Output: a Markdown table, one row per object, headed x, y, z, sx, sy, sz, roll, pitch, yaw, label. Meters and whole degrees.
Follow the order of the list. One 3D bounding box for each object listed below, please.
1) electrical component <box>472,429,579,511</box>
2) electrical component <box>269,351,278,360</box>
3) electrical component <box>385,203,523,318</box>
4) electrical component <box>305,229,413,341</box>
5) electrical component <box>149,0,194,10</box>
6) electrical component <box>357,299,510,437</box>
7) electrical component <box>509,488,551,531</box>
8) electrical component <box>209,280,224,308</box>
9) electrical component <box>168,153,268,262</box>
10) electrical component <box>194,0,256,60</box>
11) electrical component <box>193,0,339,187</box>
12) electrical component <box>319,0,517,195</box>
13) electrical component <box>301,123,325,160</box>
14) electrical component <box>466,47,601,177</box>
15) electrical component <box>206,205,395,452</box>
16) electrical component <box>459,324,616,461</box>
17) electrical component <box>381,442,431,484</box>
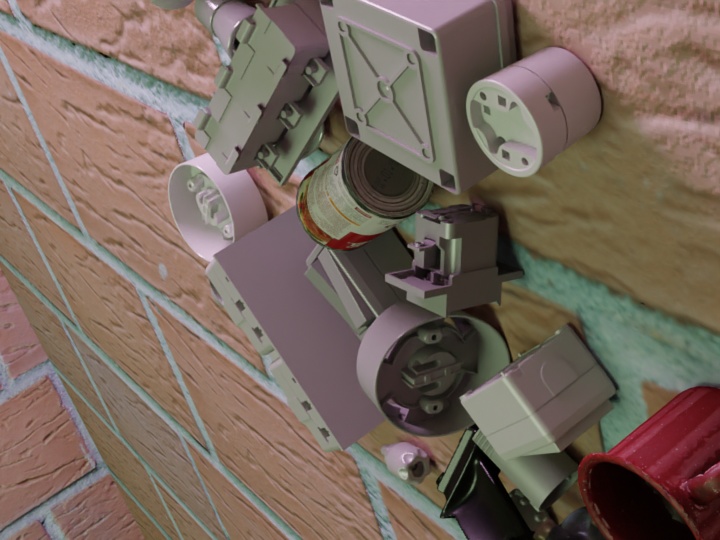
| x | y | z | sx | sy | sz | roll | pitch | yaw | label |
| --- | --- | --- | --- | --- | --- | --- | --- | --- | --- |
| 0.118 | 0.131 | 0.785 | 0.081 | 0.043 | 0.043 | 46 | 155 | 25 | electrical component |
| -0.073 | 0.038 | 1.041 | 0.099 | 0.048 | 0.100 | 59 | 157 | -4 | electrical component |
| 0.061 | -0.008 | 0.688 | 0.042 | 0.081 | 0.063 | 25 | 119 | 51 | electrical component |
| 0.000 | 0.000 | 0.828 | 0.096 | 0.061 | 0.061 | 55 | 157 | 6 | electrical component |
| -0.160 | -0.235 | 0.820 | 0.077 | 0.079 | 0.044 | 126 | 131 | -66 | electrical component |
| 0.050 | 0.070 | 0.779 | 0.064 | 0.099 | 0.099 | 35 | 150 | 53 | electrical component |
| 0.120 | 0.209 | 0.860 | 0.048 | 0.062 | 0.048 | 44 | 154 | 28 | electrical component |
| -0.118 | 0.028 | 1.121 | 0.079 | 0.044 | 0.077 | 56 | 157 | 1 | electrical component |
| -0.134 | -0.062 | 1.011 | 0.099 | 0.064 | 0.099 | 44 | 154 | 28 | electrical component |
| -0.095 | -0.186 | 0.805 | 0.065 | 0.044 | 0.044 | 46 | 155 | 35 | electrical component |
| -0.061 | -0.123 | 0.731 | 0.078 | 0.063 | 0.121 | 50 | 132 | 16 | electrical component |
| 0.035 | -0.115 | 0.615 | 0.109 | 0.056 | 0.108 | 35 | 149 | 42 | electrical component |
| -0.058 | -0.114 | 0.818 | 0.055 | 0.048 | 0.066 | 48 | 157 | 39 | electrical component |
| 0.091 | -0.083 | 0.557 | 0.055 | 0.047 | 0.055 | 44 | 154 | 28 | electrical component |
| -0.033 | 0.046 | 0.896 | 0.186 | 0.105 | 0.060 | 56 | 157 | 2 | electrical component |
| 0.116 | 0.087 | 0.710 | 0.061 | 0.062 | 0.096 | 54 | 157 | 6 | electrical component |
| 0.040 | 0.179 | 1.017 | 0.061 | 0.035 | 0.035 | 18 | 136 | 60 | electrical component |
